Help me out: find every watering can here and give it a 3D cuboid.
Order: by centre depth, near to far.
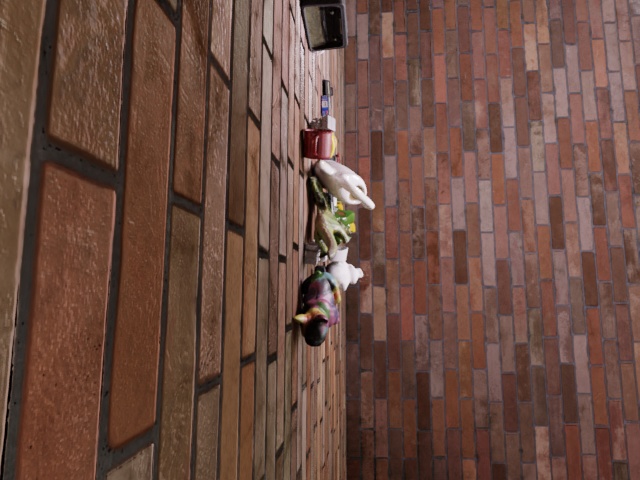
[{"bbox_3d":[0.051,-0.204,1.678,0.343,0.104,0.228,35,4,-45],"label":"watering can"}]

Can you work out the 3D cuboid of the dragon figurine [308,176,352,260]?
[{"bbox_3d":[0.005,-0.082,1.620,0.413,0.122,0.242,-79,145,-82],"label":"dragon figurine"}]

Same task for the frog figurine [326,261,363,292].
[{"bbox_3d":[0.100,0.151,2.157,0.120,0.159,0.141,79,12,-54],"label":"frog figurine"}]
